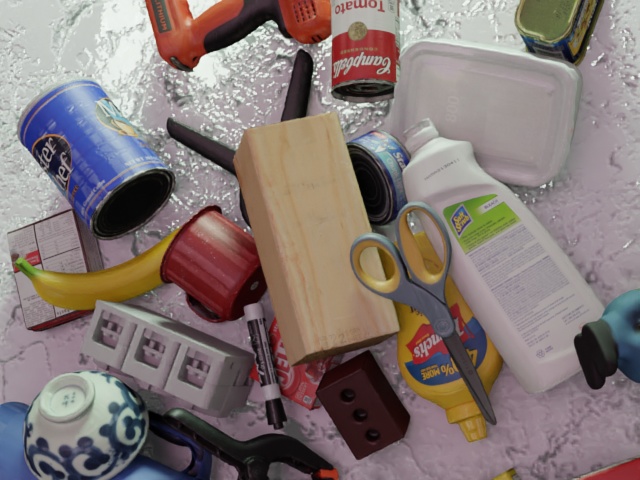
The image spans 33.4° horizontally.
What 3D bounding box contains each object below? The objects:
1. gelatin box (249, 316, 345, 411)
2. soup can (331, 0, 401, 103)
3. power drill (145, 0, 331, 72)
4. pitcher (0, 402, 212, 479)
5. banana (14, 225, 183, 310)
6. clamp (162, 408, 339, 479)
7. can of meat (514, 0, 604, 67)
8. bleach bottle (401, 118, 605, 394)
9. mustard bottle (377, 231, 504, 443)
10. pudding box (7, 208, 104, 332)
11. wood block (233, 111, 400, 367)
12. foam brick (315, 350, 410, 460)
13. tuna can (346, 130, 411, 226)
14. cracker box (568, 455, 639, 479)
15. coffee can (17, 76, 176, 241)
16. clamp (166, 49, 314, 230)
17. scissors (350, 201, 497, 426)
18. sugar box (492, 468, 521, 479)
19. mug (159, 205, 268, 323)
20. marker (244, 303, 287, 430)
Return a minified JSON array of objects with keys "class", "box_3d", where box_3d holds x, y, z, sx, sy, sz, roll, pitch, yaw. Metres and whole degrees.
[{"class":"gelatin box","box_3d":[-0.018,0.109,1.030,0.073,0.030,0.089,25,92,22]},{"class":"soup can","box_3d":[0.044,-0.190,1.026,0.069,0.068,0.102,-3,81,20]},{"class":"power drill","box_3d":[-0.087,-0.266,1.090,0.188,0.057,0.184,-19,77,18]},{"class":"pitcher","box_3d":[-0.230,0.242,1.049,0.243,0.149,0.145,21,116,25]},{"class":"banana","box_3d":[-0.201,0.031,1.078,0.197,0.069,0.037,-14,34,-12]},{"class":"clamp","box_3d":[-0.069,0.208,0.983,0.039,0.171,0.120,-33,63,60]},{"class":"can of meat","box_3d":[0.216,-0.213,0.955,0.057,0.083,0.102,20,90,21]},{"class":"bleach bottle","box_3d":[0.155,0.003,0.925,0.102,0.068,0.251,-30,83,-11]},{"class":"mustard bottle","box_3d":[0.113,0.089,0.968,0.096,0.058,0.191,-21,77,17]},{"class":"pudding box","box_3d":[-0.278,0.032,1.134,0.090,0.039,0.113,-19,80,15]},{"class":"wood block","box_3d":[-0.006,0.001,0.970,0.090,0.091,0.206,-13,79,-14]},{"class":"foam brick","box_3d":[0.040,0.151,0.977,0.053,0.051,0.078,-30,98,16]},{"class":"tuna can","box_3d":[0.053,-0.057,0.995,0.033,0.086,0.086,-27,69,-28]},{"class":"cracker box","box_3d":[0.266,0.258,0.855,0.213,0.072,0.164,-20,75,2]},{"class":"coffee can","box_3d":[-0.230,-0.084,1.096,0.103,0.102,0.140,-44,71,10]},{"class":"clamp","box_3d":[-0.040,-0.078,1.059,0.164,0.036,0.210,-33,76,7]},{"class":"scissors","box_3d":[0.085,0.068,0.909,0.096,0.016,0.202,-10,97,16]},{"class":"sugar box","box_3d":[0.176,0.298,0.924,0.093,0.048,0.176,-37,71,12]},{"class":"mug","box_3d":[-0.100,0.035,1.047,0.081,0.093,0.117,35,126,16]},{"class":"marker","box_3d":[-0.052,0.120,1.015,0.020,0.020,0.121,-17,78,18]}]
